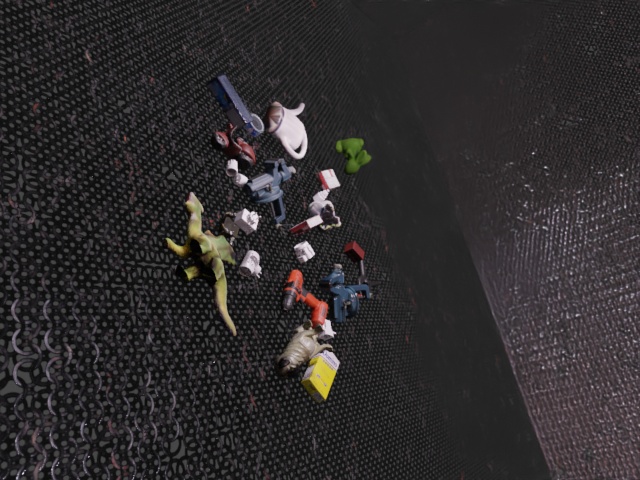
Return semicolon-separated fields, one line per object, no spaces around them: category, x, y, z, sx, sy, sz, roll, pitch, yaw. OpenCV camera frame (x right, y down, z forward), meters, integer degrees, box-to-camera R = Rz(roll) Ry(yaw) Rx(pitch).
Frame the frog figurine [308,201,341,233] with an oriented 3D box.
frog figurine;0.006;-0.105;2.092;0.136;0.122;0.161;37;3;-26

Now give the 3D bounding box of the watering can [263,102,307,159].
watering can;-0.134;-0.490;2.136;0.221;0.103;0.356;34;42;-41

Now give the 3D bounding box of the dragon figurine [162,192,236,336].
dragon figurine;-0.301;0.056;1.476;0.409;0.121;0.245;63;22;-3
